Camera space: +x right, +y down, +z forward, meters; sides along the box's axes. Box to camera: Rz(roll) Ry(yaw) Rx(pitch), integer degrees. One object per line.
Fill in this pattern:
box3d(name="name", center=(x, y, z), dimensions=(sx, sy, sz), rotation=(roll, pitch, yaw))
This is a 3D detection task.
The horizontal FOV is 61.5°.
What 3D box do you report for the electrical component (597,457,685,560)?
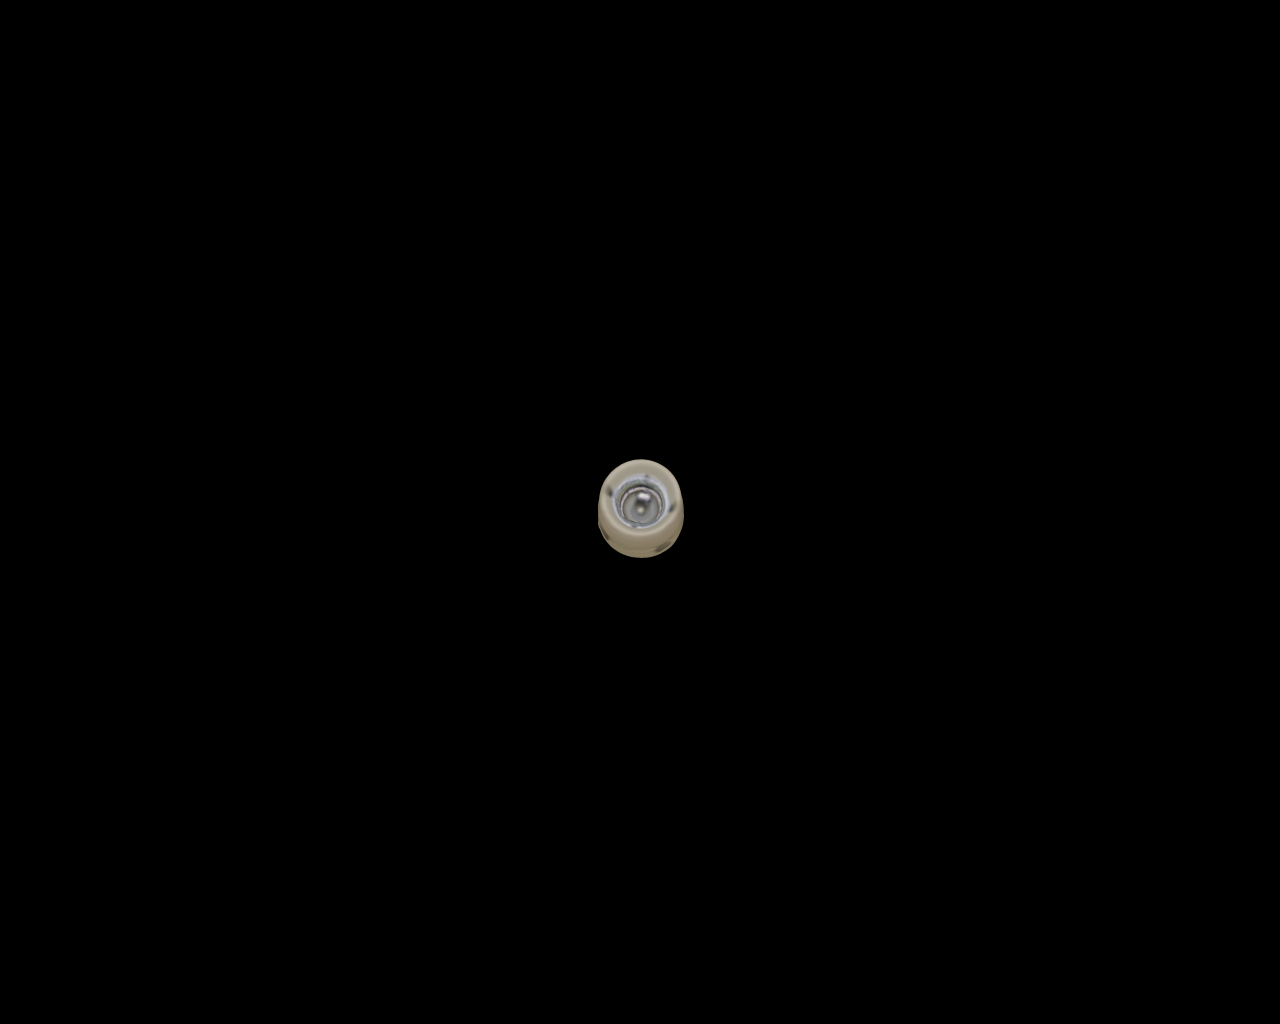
box3d(name="electrical component", center=(0.001, -0.003, 0.650), dimensions=(0.055, 0.055, 0.047), rotation=(0, -15, 0))
